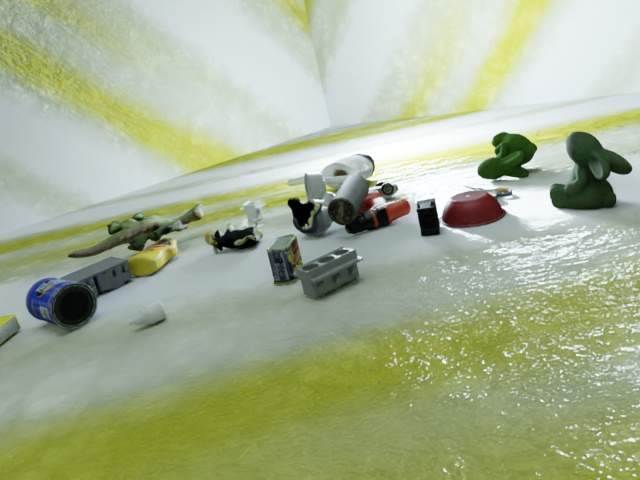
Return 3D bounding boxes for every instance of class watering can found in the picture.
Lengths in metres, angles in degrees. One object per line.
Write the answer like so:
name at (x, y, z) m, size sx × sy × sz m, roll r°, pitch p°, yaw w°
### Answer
watering can at (0.058, -0.248, 1.915) m, size 0.347 × 0.103 × 0.227 m, roll 2°, pitch 22°, yaw 41°

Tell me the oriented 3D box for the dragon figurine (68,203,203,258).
dragon figurine at (-0.521, -0.028, 1.561) m, size 0.241 × 0.121 × 0.416 m, roll -11°, pitch 14°, yaw 40°

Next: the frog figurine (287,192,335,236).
frog figurine at (0.004, -0.072, 1.436) m, size 0.136 × 0.123 × 0.160 m, roll -17°, pitch -10°, yaw 40°
